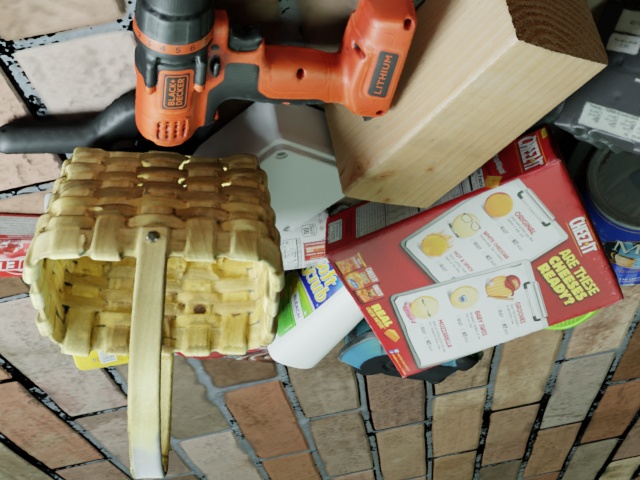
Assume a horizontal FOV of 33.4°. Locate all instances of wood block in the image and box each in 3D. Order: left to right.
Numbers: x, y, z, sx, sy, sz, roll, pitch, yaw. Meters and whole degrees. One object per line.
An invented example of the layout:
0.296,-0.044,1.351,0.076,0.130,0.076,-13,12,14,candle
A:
0.101,-0.115,0.798,0.090,0.091,0.206,7,148,-33,wood block

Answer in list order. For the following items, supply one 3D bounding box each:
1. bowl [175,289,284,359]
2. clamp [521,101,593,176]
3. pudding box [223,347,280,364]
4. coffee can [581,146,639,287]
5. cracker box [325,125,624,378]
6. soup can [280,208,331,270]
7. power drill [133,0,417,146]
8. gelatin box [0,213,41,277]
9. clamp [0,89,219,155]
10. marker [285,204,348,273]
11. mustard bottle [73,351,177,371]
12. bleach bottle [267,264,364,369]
-0.110,0.067,1.058,0.162,0.055,0.162,-8,132,-9,bowl
0.233,-0.108,0.926,0.210,0.036,0.164,-30,148,29,clamp
-0.054,0.110,1.249,0.113,0.039,0.090,9,148,-35,pudding box
0.304,-0.028,1.044,0.103,0.103,0.140,-12,155,1,coffee can
0.134,0.014,0.940,0.214,0.072,0.164,-23,123,16,cracker box
-0.042,-0.005,0.989,0.102,0.068,0.068,-8,154,-7,soup can
-0.034,-0.140,0.727,0.187,0.057,0.185,-3,146,-14,power drill
-0.290,0.006,0.951,0.089,0.030,0.073,3,151,-26,gelatin box
-0.154,-0.070,0.840,0.171,0.039,0.120,-14,151,8,clamp
-0.007,0.001,1.070,0.020,0.020,0.121,7,149,-33,marker
-0.169,0.093,1.144,0.191,0.058,0.096,-8,148,-7,mustard bottle
0.029,0.030,1.075,0.068,0.102,0.251,15,138,-28,bleach bottle
